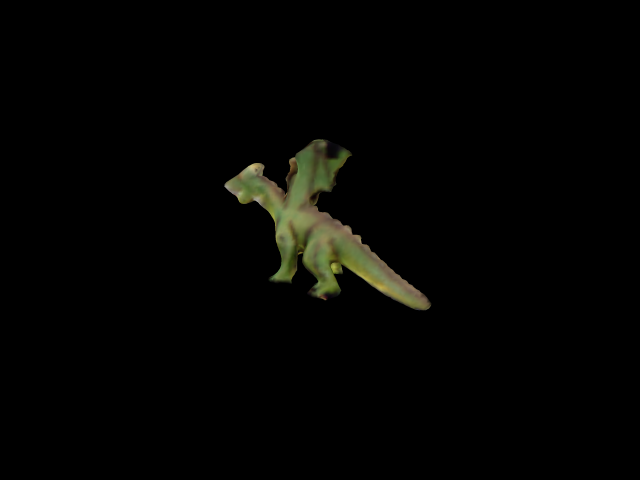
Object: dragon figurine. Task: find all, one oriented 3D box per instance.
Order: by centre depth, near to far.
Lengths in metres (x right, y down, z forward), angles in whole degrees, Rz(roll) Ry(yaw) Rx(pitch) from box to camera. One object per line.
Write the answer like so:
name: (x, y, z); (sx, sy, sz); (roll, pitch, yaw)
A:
dragon figurine: (0.003, -0.043, 0.850); (0.411, 0.239, 0.123); (12, 20, 33)
